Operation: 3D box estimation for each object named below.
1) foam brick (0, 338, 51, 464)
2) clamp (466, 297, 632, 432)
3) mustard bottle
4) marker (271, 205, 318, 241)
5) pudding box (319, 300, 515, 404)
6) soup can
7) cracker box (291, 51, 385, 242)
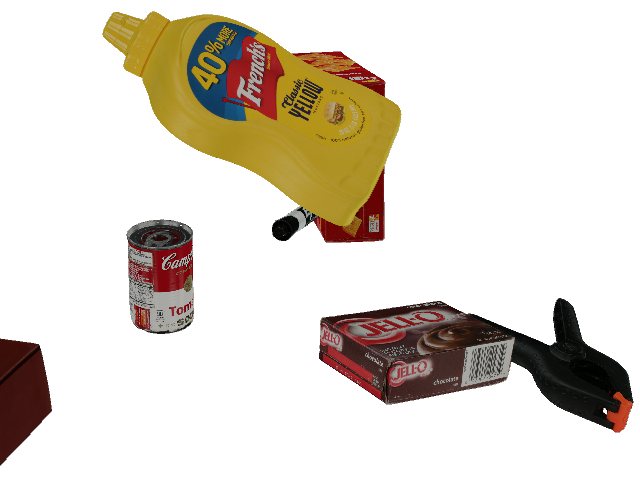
[{"bbox_3d":[-0.213,0.103,0.667,0.053,0.051,0.078,6,29,21],"label":"foam brick"},{"bbox_3d":[0.215,0.101,0.927,0.120,0.039,0.172,-18,39,-29],"label":"clamp"},{"bbox_3d":[-0.048,-0.090,0.672,0.191,0.096,0.058,28,-37,-6],"label":"mustard bottle"},{"bbox_3d":[-0.015,-0.022,0.939,0.020,0.020,0.121,0,15,20],"label":"marker"},{"bbox_3d":[0.068,0.078,0.772,0.113,0.039,0.090,-4,18,-32],"label":"pudding box"},{"bbox_3d":[-0.167,0.038,1.118,0.068,0.102,0.068,2,25,-1],"label":"soup can"},{"bbox_3d":[0.013,-0.107,1.144,0.072,0.164,0.214,-4,19,-9],"label":"cracker box"}]
